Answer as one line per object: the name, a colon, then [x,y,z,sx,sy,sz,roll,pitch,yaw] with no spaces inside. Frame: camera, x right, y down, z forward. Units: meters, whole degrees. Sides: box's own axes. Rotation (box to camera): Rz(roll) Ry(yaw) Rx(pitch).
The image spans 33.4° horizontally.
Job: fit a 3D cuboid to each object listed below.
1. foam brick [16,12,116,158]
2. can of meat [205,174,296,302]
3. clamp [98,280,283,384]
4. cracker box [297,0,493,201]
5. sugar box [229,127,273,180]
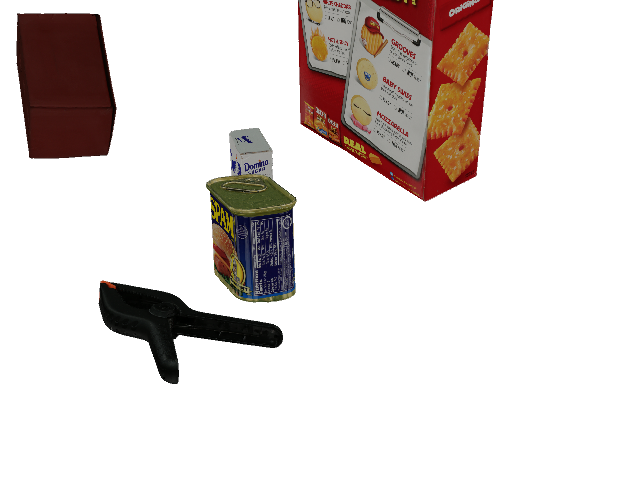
foam brick: [-0.161,-0.097,0.672,0.051,0.078,0.053,-4,-31,-20]
can of meat: [-0.058,-0.002,0.904,0.057,0.084,0.102,-9,21,-20]
clamp: [-0.167,0.090,1.119,0.210,0.036,0.164,18,20,28]
cracker box: [0.057,-0.163,0.859,0.072,0.214,0.164,-26,43,-30]
sugar box: [-0.084,-0.042,1.325,0.048,0.176,0.093,-9,24,-11]
